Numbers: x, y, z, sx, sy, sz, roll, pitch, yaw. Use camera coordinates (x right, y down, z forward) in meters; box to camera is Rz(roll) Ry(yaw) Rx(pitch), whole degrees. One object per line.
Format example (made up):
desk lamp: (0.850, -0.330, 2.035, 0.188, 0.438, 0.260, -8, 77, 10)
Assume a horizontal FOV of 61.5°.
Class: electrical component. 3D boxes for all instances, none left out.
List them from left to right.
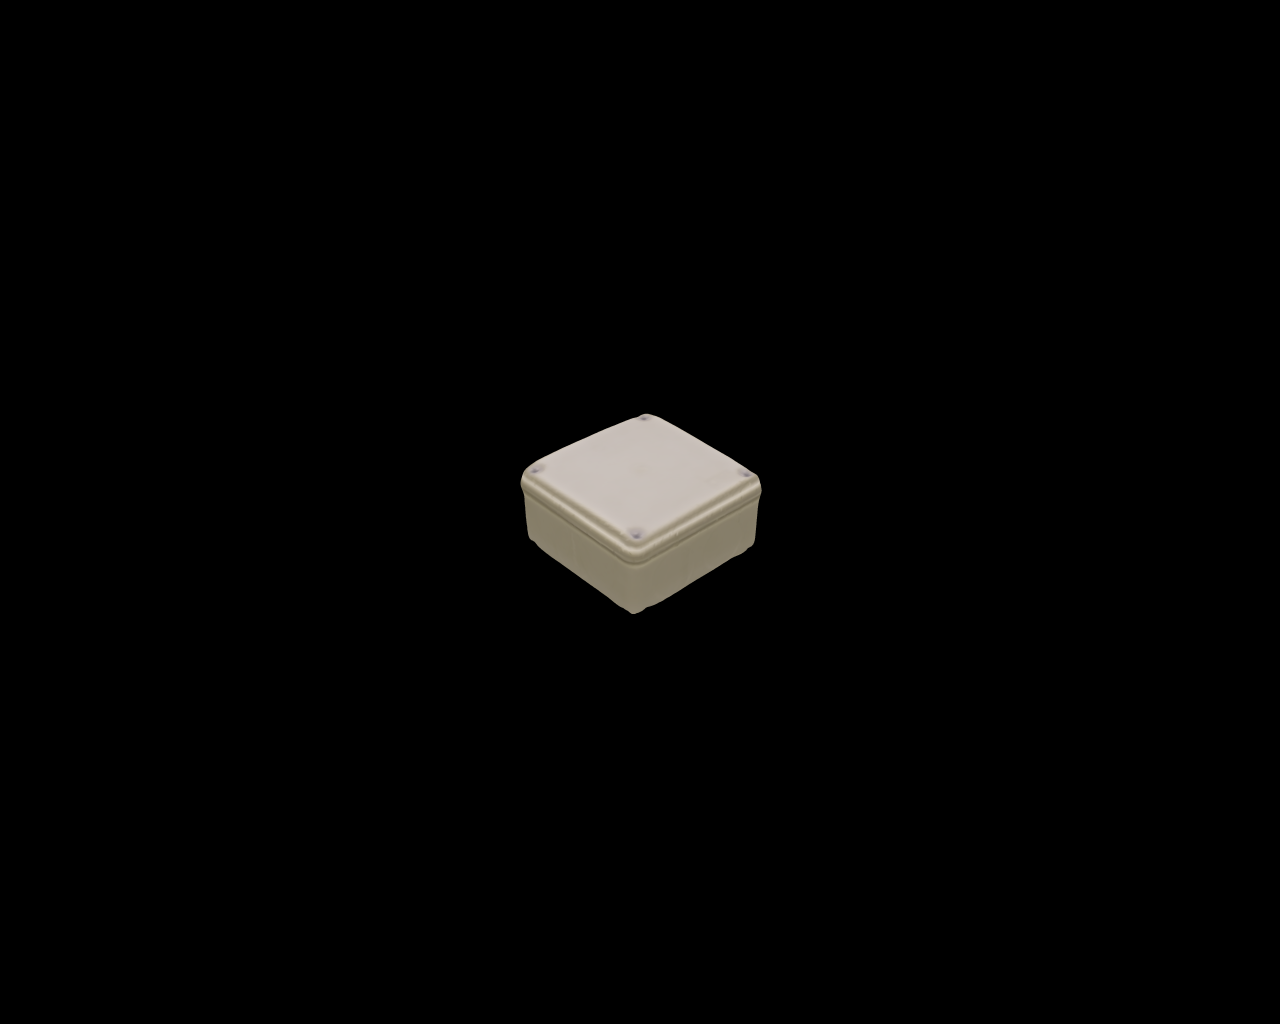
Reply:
electrical component: (0.001, -0.003, 0.650, 0.109, 0.056, 0.109, -27, 44, -33)
